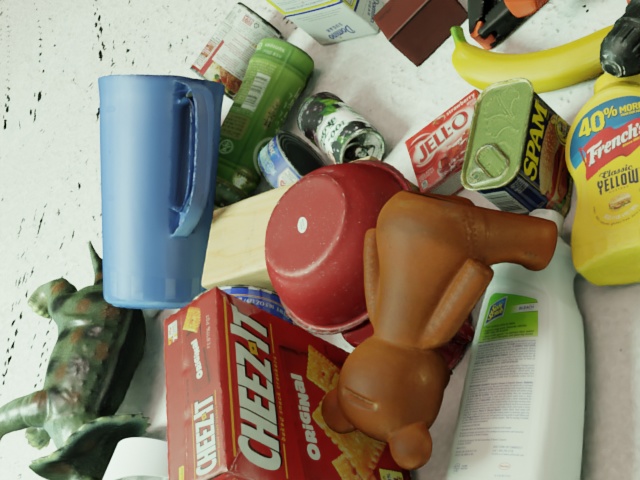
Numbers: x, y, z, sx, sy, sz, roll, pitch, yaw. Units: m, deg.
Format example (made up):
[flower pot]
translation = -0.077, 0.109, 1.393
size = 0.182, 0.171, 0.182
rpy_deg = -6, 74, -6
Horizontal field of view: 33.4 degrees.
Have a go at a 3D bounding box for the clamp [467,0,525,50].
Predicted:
[clamp]
translation = 0.206, -0.283, 1.034
size = 0.165, 0.036, 0.210
rpy_deg = 10, 76, 49

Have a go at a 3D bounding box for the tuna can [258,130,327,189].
[tuna can]
translation = -0.023, -0.070, 1.097
size = 0.034, 0.086, 0.086
rpy_deg = -42, 41, 22

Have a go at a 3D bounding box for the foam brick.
[foam brick]
translation = 0.103, -0.230, 1.096
size = 0.078, 0.051, 0.053
rpy_deg = -44, 40, 17

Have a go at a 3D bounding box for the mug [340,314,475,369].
[mug]
translation = 0.077, 0.069, 0.905
size = 0.117, 0.081, 0.093
rpy_deg = 7, 71, 48

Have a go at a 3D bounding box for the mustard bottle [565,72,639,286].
[mustard bottle]
translation = 0.241, -0.063, 0.837
size = 0.096, 0.058, 0.191
rpy_deg = -21, 51, 35

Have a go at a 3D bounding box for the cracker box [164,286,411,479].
[cracker box]
translation = -0.020, 0.151, 0.847
size = 0.072, 0.213, 0.164
rpy_deg = -35, 44, 28

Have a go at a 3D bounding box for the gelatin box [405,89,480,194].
[gelatin box]
translation = 0.126, -0.086, 0.995
size = 0.089, 0.030, 0.073
rpy_deg = -35, 44, 25

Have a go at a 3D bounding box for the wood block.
[wood block]
translation = -0.007, 0.001, 1.029
size = 0.207, 0.090, 0.090
rpy_deg = -17, 56, 39

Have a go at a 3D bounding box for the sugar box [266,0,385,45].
[sugar box]
translation = -0.019, -0.280, 1.158
size = 0.094, 0.176, 0.048
rpy_deg = -1, 67, 45

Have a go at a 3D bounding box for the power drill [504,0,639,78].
[power drill]
translation = 0.244, -0.214, 0.900
size = 0.184, 0.057, 0.188
rpy_deg = -45, 40, -17

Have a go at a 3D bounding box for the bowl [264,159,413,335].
[bowl]
translation = 0.004, -0.004, 0.908
size = 0.162, 0.055, 0.162
rpy_deg = -22, 55, 36

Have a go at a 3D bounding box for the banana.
[banana]
translation = 0.191, -0.163, 0.957
size = 0.198, 0.037, 0.069
rpy_deg = 8, 89, 39

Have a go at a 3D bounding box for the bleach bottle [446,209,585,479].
[bleach bottle]
translation = 0.163, 0.091, 0.817
size = 0.103, 0.068, 0.250
rpy_deg = -10, 57, 43

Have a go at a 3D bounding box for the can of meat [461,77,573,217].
[can of meat]
translation = 0.170, -0.070, 0.895
size = 0.058, 0.083, 0.102
rpy_deg = -7, 60, 43

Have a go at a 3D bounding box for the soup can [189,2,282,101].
[soup can]
translation = -0.102, -0.230, 1.299
size = 0.102, 0.068, 0.069
rpy_deg = -54, 39, 5

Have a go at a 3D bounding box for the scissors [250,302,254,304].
[scissors]
translation = -0.047, 0.153, 0.934
size = 0.202, 0.096, 0.016
rpy_deg = 58, 142, 16

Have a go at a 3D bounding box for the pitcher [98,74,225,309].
[pitcher]
translation = -0.165, -0.051, 1.114
size = 0.145, 0.149, 0.243
rpy_deg = 2, 91, 11

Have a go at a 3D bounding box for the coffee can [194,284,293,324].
[coffee can]
translation = -0.077, 0.128, 1.012
size = 0.103, 0.102, 0.140
rpy_deg = -24, 50, 34

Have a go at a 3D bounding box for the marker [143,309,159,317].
[marker]
translation = -0.161, 0.039, 1.224
size = 0.121, 0.020, 0.020
rpy_deg = -49, 40, 12
